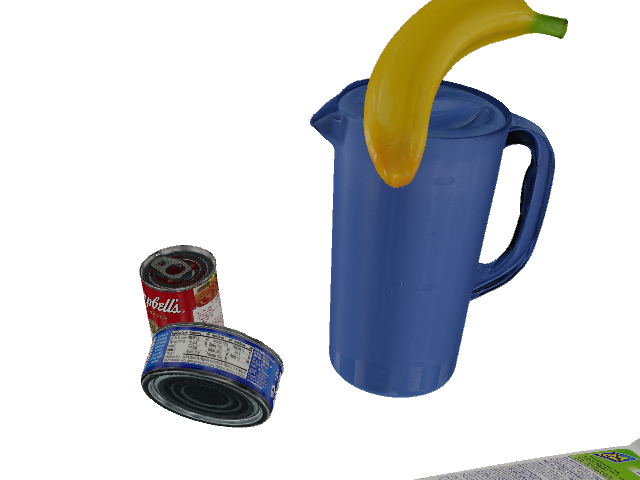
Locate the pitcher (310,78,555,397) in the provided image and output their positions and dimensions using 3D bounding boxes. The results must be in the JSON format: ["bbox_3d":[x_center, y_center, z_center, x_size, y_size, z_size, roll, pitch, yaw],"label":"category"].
[{"bbox_3d":[0.079,0.000,0.851,0.149,0.243,0.144,27,35,36],"label":"pitcher"}]

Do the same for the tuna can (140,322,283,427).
[{"bbox_3d":[-0.068,0.086,0.669,0.086,0.033,0.086,10,-30,6],"label":"tuna can"}]

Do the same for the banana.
[{"bbox_3d":[0.070,-0.100,0.599,0.070,0.037,0.197,29,50,22],"label":"banana"}]

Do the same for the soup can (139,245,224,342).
[{"bbox_3d":[-0.122,0.064,0.963,0.068,0.102,0.068,-3,34,2],"label":"soup can"}]

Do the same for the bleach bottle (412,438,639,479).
[{"bbox_3d":[0.161,0.165,0.630,0.250,0.068,0.103,-7,20,-21],"label":"bleach bottle"}]
